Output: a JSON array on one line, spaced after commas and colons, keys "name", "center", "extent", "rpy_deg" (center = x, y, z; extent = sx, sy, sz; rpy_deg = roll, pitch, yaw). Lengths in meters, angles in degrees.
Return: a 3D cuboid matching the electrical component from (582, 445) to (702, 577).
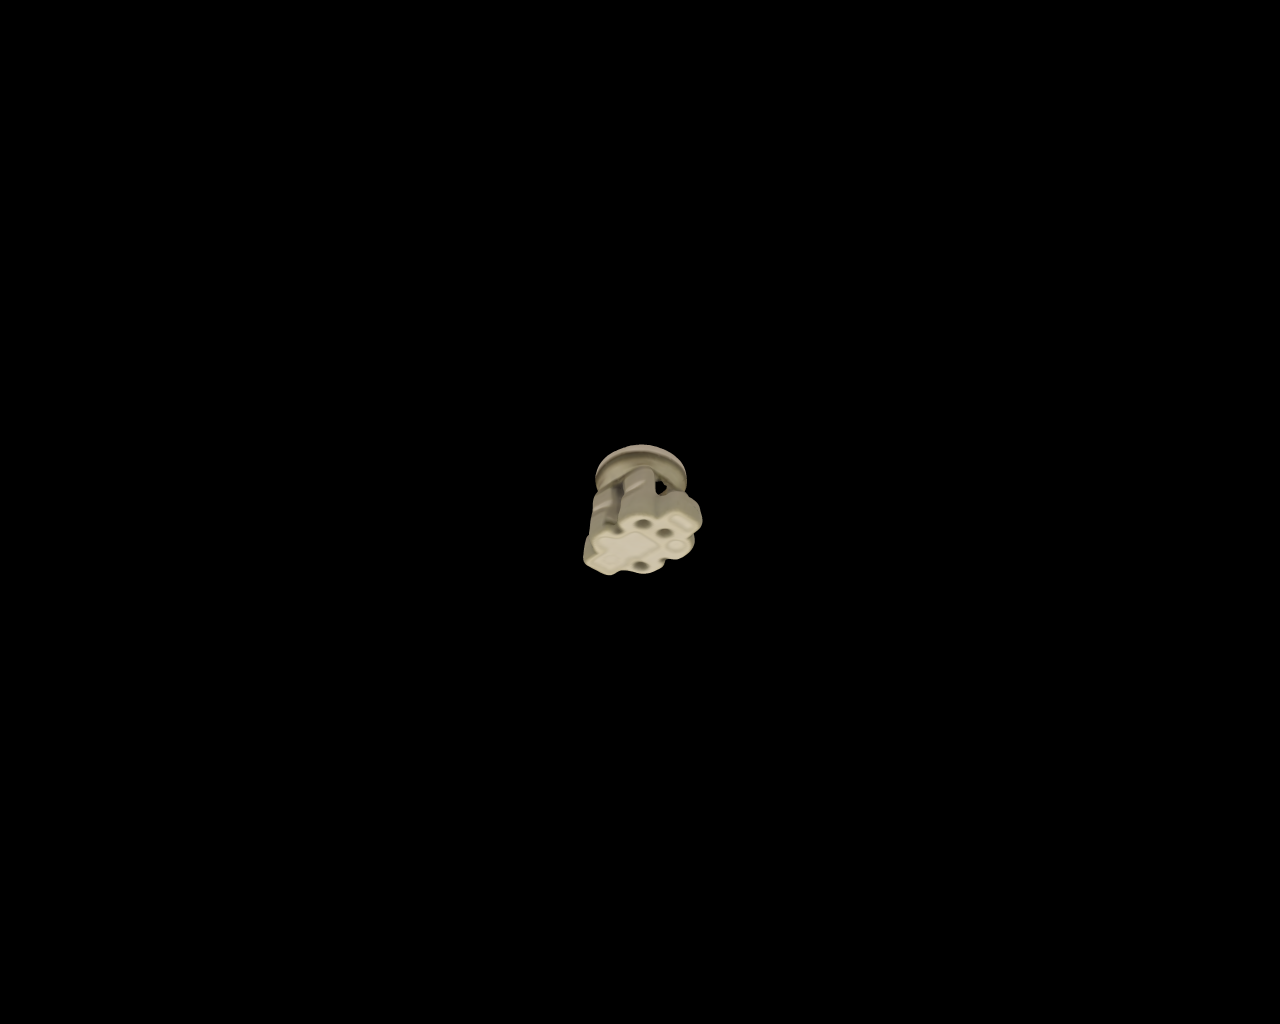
[{"name": "electrical component", "center": [0.001, -0.003, 0.650], "extent": [0.078, 0.057, 0.058], "rpy_deg": [-29, -46, 33]}]
